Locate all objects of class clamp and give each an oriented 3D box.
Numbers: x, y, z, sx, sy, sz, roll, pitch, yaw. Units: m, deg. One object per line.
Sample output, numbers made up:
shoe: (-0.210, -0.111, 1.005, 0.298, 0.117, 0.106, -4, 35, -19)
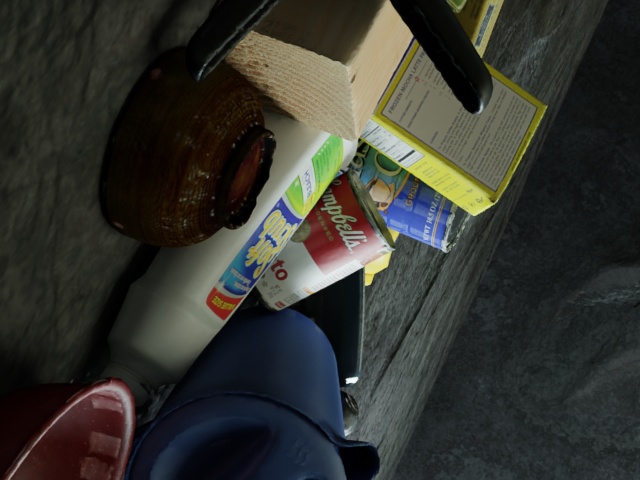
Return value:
clamp: (0.006, -0.169, 0.575, 0.036, 0.164, 0.210, 139, -52, -72)

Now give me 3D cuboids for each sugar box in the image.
sugar box: (0.067, -0.104, 0.764, 0.093, 0.176, 0.048, -60, -172, -22)

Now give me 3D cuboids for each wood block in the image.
wood block: (0.025, -0.178, 0.662, 0.206, 0.090, 0.091, -62, 164, -19)

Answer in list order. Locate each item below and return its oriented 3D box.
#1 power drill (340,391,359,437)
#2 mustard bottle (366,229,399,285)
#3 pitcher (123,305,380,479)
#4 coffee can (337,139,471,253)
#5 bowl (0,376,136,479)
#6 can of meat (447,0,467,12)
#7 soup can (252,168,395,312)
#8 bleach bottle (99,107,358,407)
power drill: (-0.035, 0.182, 0.937, 0.184, 0.057, 0.187, -31, 170, 8)
mustard bottle: (0.059, -0.030, 1.074, 0.096, 0.058, 0.192, -115, -135, -70)
pitcher: (-0.054, 0.127, 0.720, 0.145, 0.149, 0.243, -60, -176, 11)
coffee can: (0.057, -0.063, 0.858, 0.102, 0.140, 0.103, -59, 164, -29)
bowl: (-0.158, 0.133, 0.536, 0.162, 0.055, 0.162, -59, 164, -29)
can of meat: (0.067, -0.209, 0.782, 0.057, 0.084, 0.102, -70, 166, 10)
soup can: (-0.005, 0.001, 0.783, 0.102, 0.068, 0.068, -29, 170, 10)
bleach bottle: (-0.061, 0.003, 0.688, 0.250, 0.068, 0.102, -58, 166, -23)
